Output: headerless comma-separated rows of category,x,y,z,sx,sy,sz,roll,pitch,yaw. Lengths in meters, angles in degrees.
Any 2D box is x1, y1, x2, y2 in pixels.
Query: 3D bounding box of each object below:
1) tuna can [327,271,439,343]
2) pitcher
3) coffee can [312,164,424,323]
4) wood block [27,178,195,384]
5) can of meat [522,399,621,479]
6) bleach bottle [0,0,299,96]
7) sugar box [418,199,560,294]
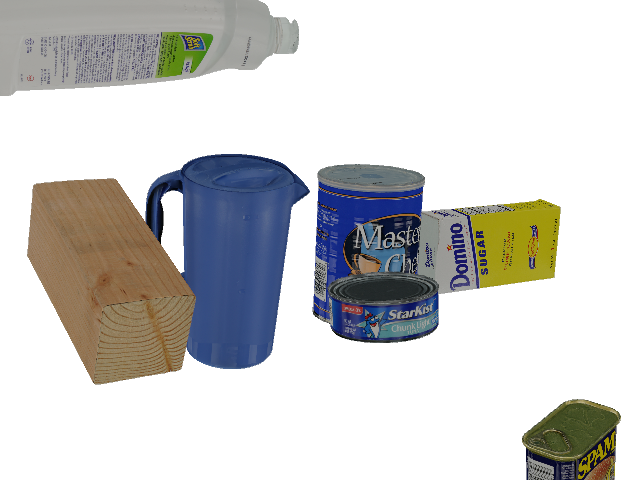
tuna can,0.049,0.051,0.822,0.086,0.034,0.086,-3,13,0
pitcher,-0.114,0.026,1.270,0.149,0.243,0.144,20,27,32
coffee can,0.046,0.004,1.034,0.103,0.140,0.103,2,14,-1
wood block,-0.206,0.032,1.024,0.090,0.091,0.206,-6,36,-31
can of meat,0.227,0.205,0.965,0.058,0.084,0.101,14,26,39
bleach bottle,-0.144,-0.168,0.889,0.250,0.068,0.103,-2,-27,-16
sugar box,0.199,0.007,1.258,0.175,0.093,0.048,-8,18,-28
